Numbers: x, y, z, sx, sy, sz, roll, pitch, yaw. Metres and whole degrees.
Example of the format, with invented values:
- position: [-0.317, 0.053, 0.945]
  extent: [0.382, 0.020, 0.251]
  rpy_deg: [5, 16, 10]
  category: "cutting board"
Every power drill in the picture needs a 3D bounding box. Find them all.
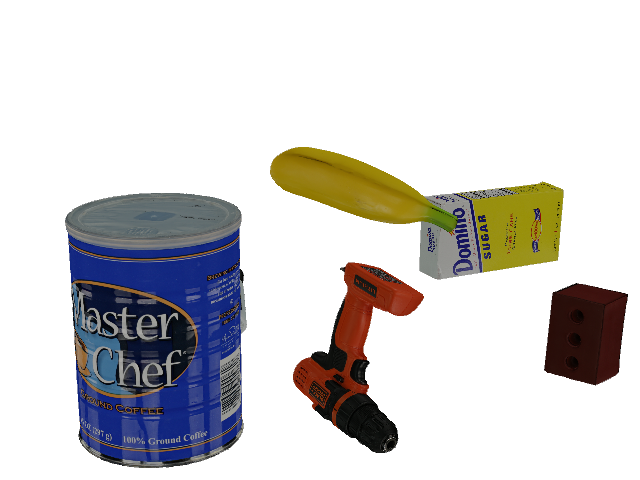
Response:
- position: [0.052, 0.133, 1.249]
  extent: [0.057, 0.188, 0.185]
  rpy_deg: [13, 13, -41]
  category: "power drill"

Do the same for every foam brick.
- position: [0.240, 0.084, 0.964]
  extent: [0.053, 0.078, 0.051]
  rpy_deg: [13, 17, 37]
  category: "foam brick"

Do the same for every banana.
- position: [0.010, -0.040, 0.792]
  extent: [0.198, 0.037, 0.069]
  rpy_deg: [23, -13, 48]
  category: "banana"

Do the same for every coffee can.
- position: [-0.098, 0.051, 0.646]
  extent: [0.103, 0.140, 0.103]
  rpy_deg: [0, 16, 0]
  category: "coffee can"

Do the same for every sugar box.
- position: [0.202, -0.012, 1.255]
  extent: [0.175, 0.093, 0.048]
  rpy_deg: [-9, 19, -28]
  category: "sugar box"

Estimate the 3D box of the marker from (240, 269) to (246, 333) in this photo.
- position: [-0.077, 0.052, 0.963]
  extent: [0.020, 0.020, 0.121]
  rpy_deg: [0, 19, -5]
  category: "marker"
